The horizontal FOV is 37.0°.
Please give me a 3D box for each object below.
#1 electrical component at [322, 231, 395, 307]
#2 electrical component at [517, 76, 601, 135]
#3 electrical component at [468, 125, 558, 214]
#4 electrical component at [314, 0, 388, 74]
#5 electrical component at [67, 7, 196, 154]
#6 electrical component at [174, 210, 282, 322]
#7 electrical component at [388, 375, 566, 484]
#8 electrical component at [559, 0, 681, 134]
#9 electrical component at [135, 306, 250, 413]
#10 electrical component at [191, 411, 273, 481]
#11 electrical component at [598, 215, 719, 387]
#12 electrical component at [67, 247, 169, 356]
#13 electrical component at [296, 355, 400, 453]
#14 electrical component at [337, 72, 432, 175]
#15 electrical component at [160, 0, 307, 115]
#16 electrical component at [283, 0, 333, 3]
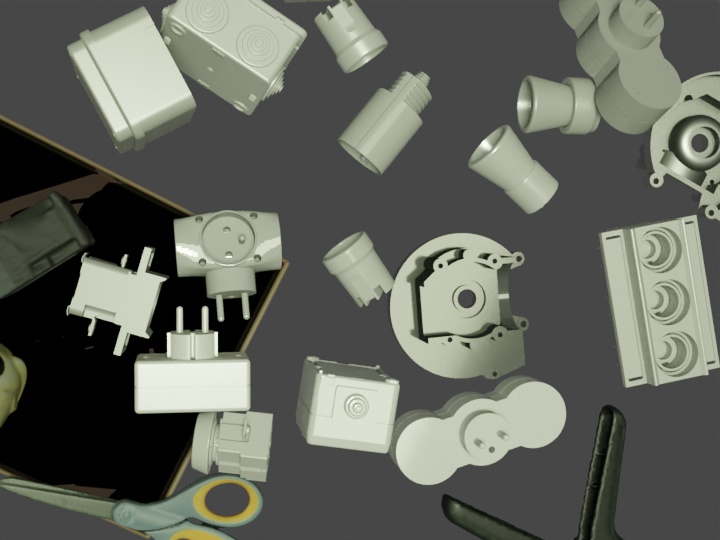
[{"bbox_3d":[0.000,0.000,0.823,0.040,0.040,0.046,-37,103,-6],"label":"electrical component"},{"bbox_3d":[0.155,-0.128,0.839,0.055,0.045,0.045,0,93,-9],"label":"electrical component"},{"bbox_3d":[0.122,-0.075,0.839,0.065,0.044,0.044,42,86,-13],"label":"electrical component"},{"bbox_3d":[-0.008,-0.179,0.814,0.040,0.040,0.046,-35,92,-6],"label":"electrical component"},{"bbox_3d":[-0.160,-0.129,0.753,0.057,0.113,0.078,-29,97,-10],"label":"electrical component"},{"bbox_3d":[-0.097,-0.002,0.800,0.077,0.044,0.079,-4,80,-9],"label":"electrical component"},{"bbox_3d":[0.093,0.124,0.826,0.138,0.074,0.052,-18,95,-8],"label":"electrical component"},{"bbox_3d":[0.201,-0.179,0.804,0.052,0.073,0.138,-8,69,-21],"label":"electrical component"},{"bbox_3d":[-0.125,0.065,0.801,0.083,0.047,0.075,0,93,-9],"label":"electrical component"},{"bbox_3d":[-0.096,0.130,0.806,0.055,0.066,0.048,7,57,-2],"label":"electrical component"},{"bbox_3d":[0.231,0.023,0.849,0.079,0.063,0.121,-11,94,-9],"label":"electrical component"},{"bbox_3d":[-0.178,0.018,0.793,0.064,0.042,0.081,17,89,-8],"label":"electrical component"},{"bbox_3d":[-0.010,0.103,0.796,0.062,0.096,0.061,9,92,-10],"label":"electrical component"},{"bbox_3d":[0.025,-0.117,0.819,0.043,0.043,0.081,39,86,-9],"label":"electrical component"},{"bbox_3d":[-0.095,-0.162,0.770,0.100,0.100,0.048,33,75,-9],"label":"electrical component"},{"bbox_3d":[-0.020,-0.238,0.804,0.077,0.047,0.065,-5,93,-9],"label":"electrical component"}]
